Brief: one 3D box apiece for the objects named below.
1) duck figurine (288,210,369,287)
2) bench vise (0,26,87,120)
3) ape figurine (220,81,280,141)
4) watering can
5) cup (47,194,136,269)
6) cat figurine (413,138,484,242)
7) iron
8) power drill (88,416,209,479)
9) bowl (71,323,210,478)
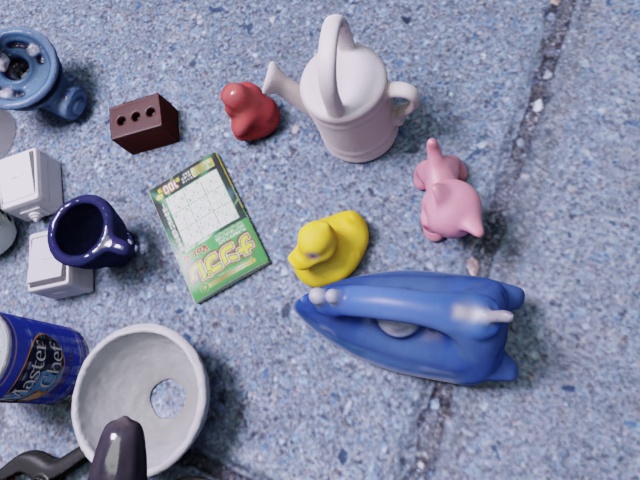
[{"bbox_3d":[0.006,0.002,0.658,0.104,0.086,0.077,-43,68,-1],"label":"duck figurine"},{"bbox_3d":[-0.460,-0.246,0.783,0.207,0.220,0.121,5,75,16],"label":"bench vise"},{"bbox_3d":[-0.096,-0.172,0.735,0.076,0.092,0.078,18,79,19],"label":"ape figurine"},{"bbox_3d":[0.021,-0.170,0.648,0.172,0.194,0.101,-14,70,10],"label":"watering can"},{"bbox_3d":[-0.266,0.003,0.724,0.117,0.095,0.092,19,79,19],"label":"cup"},{"bbox_3d":[0.137,-0.050,0.623,0.067,0.118,0.128,-14,70,10],"label":"cat figurine"},{"bbox_3d":[0.075,0.075,0.588,0.257,0.142,0.119,5,75,16],"label":"iron"},{"bbox_3d":[-0.165,0.287,0.550,0.075,0.209,0.230,4,74,16],"label":"power drill"},{"bbox_3d":[-0.193,0.184,0.660,0.167,0.075,0.167,-4,72,13],"label":"bowl"}]
